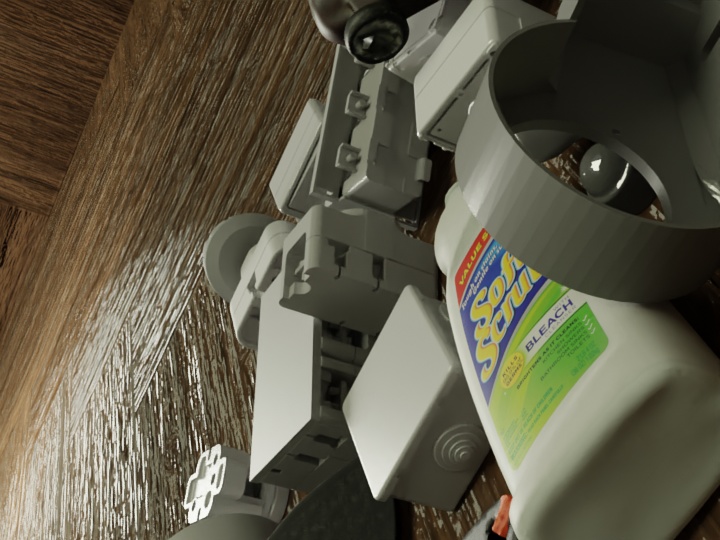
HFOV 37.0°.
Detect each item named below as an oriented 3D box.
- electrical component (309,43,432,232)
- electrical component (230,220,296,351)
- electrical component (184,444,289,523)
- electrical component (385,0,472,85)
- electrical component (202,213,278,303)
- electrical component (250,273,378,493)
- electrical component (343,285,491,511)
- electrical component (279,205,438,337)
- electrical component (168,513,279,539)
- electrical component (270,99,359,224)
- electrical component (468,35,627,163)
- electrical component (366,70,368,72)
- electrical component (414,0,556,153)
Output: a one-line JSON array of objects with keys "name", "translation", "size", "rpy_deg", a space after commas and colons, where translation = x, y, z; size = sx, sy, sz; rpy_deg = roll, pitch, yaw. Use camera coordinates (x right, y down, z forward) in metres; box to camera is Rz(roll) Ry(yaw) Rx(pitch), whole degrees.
[{"name": "electrical component", "translation": [0.018, -0.097, 0.724], "size": [0.063, 0.079, 0.121], "rpy_deg": [-33, 43, 58]}, {"name": "electrical component", "translation": [-0.064, 0.012, 0.859], "size": [0.095, 0.054, 0.059], "rpy_deg": [-63, 23, 19]}, {"name": "electrical component", "translation": [-0.089, 0.164, 0.793], "size": [0.078, 0.057, 0.058], "rpy_deg": [-37, 40, 54]}, {"name": "electrical component", "translation": [0.067, -0.165, 0.696], "size": [0.062, 0.061, 0.096], "rpy_deg": [-28, 41, 56]}, {"name": "electrical component", "translation": [-0.095, -0.009, 0.917], "size": [0.051, 0.080, 0.080], "rpy_deg": [-158, 87, -73]}, {"name": "electrical component", "translation": [-0.023, 0.062, 0.715], "size": [0.089, 0.062, 0.150], "rpy_deg": [-49, 31, 43]}, {"name": "electrical component", "translation": [0.038, 0.070, 0.584], "size": [0.099, 0.048, 0.099], "rpy_deg": [-63, 24, 19]}, {"name": "electrical component", "translation": [0.000, 0.000, 0.674], "size": [0.050, 0.089, 0.055], "rpy_deg": [-46, 33, 46]}, {"name": "electrical component", "translation": [-0.080, 0.215, 0.674], "size": [0.108, 0.108, 0.060], "rpy_deg": [-65, 29, 15]}, {"name": "electrical component", "translation": [-0.026, -0.072, 0.827], "size": [0.096, 0.062, 0.061], "rpy_deg": [-63, 23, 19]}, {"name": "electrical component", "translation": [0.095, -0.081, 0.548], "size": [0.077, 0.044, 0.079], "rpy_deg": [-36, -12, -13]}, {"name": "electrical component", "translation": [0.020, -0.161, 0.810], "size": [0.076, 0.047, 0.065], "rpy_deg": [-58, 26, 30]}, {"name": "electrical component", "translation": [0.074, -0.108, 0.625], "size": [0.096, 0.062, 0.061], "rpy_deg": [-50, 31, 42]}]
